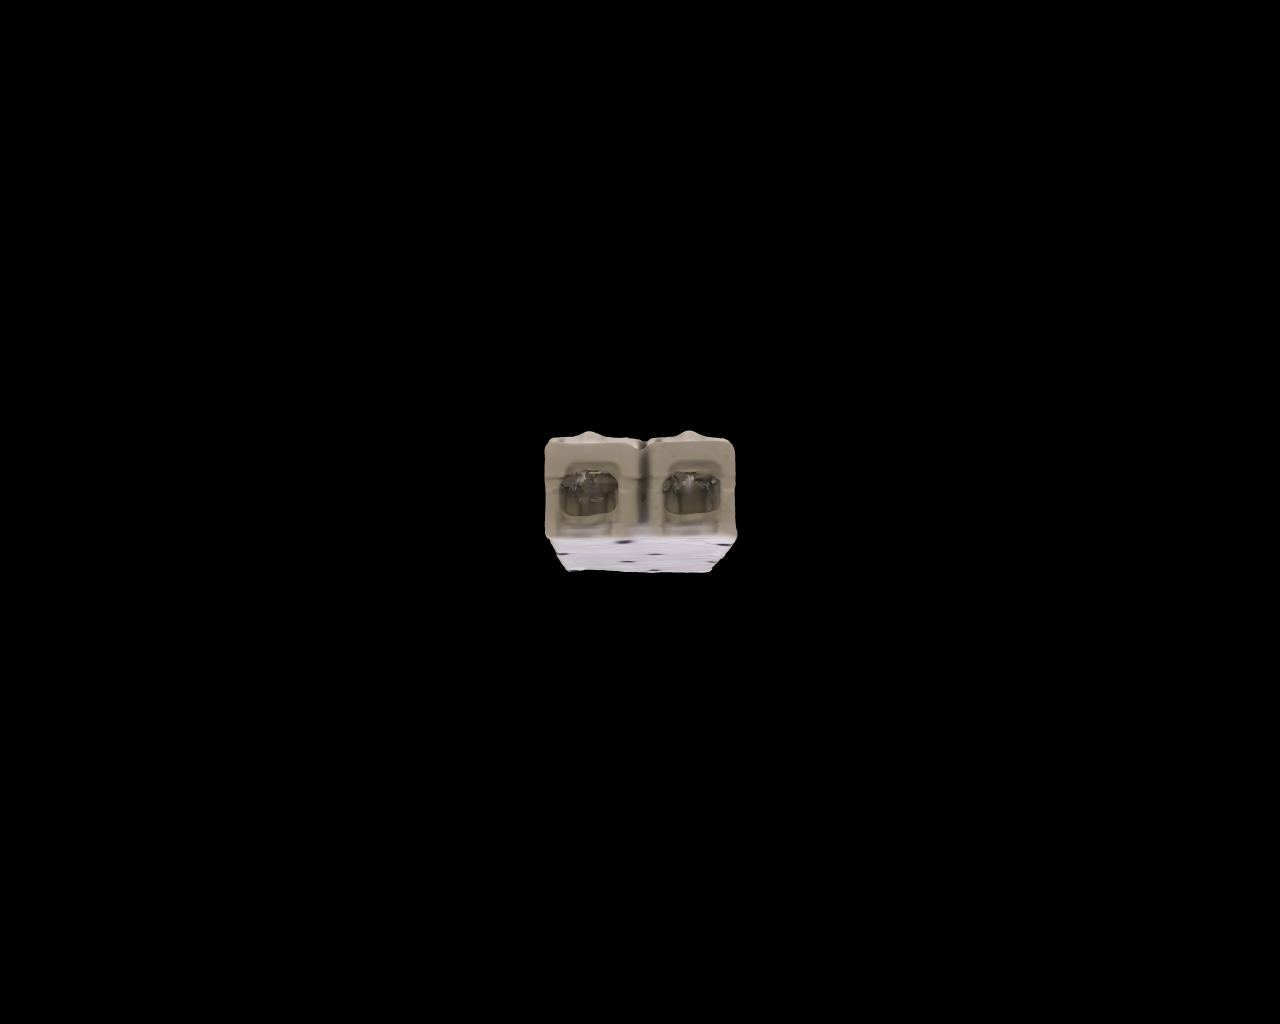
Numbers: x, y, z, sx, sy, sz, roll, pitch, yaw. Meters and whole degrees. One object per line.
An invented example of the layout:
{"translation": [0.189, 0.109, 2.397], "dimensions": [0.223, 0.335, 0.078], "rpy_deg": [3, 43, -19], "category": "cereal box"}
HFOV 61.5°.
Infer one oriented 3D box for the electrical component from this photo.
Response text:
{"translation": [0.001, -0.003, 0.650], "dimensions": [0.105, 0.060, 0.186], "rpy_deg": [0, -9, 0], "category": "electrical component"}
